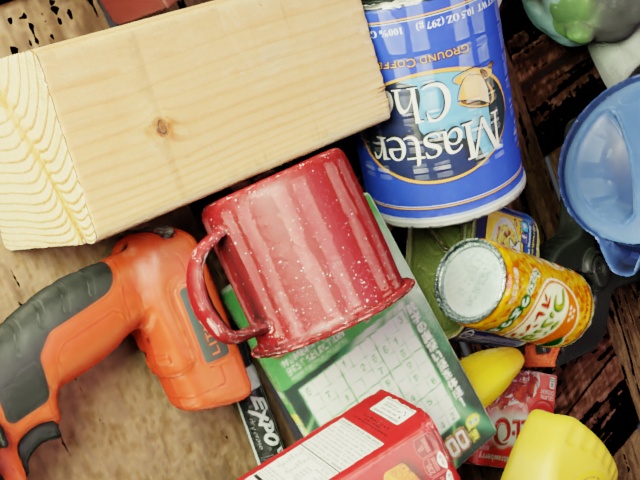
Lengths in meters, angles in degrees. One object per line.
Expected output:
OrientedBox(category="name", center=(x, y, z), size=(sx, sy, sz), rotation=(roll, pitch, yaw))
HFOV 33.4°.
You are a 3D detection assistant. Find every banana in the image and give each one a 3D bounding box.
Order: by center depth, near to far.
OrientedBox(category="banana", center=(0.067, 0.137, 0.690), size=(0.197, 0.037, 0.069), rotation=(-54, 142, -16))

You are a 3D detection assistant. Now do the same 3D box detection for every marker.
OrientedBox(category="marker", center=(-0.037, 0.103, 0.621), size=(0.020, 0.020, 0.121), rotation=(-28, 106, -40))

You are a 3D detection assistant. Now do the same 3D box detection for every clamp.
OrientedBox(category="clamp", center=(0.212, 0.027, 0.844), size=(0.164, 0.036, 0.209), rotation=(48, 53, -28))

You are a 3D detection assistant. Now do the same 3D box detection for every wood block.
OrientedBox(category="wood block", center=(-0.069, -0.073, 0.558), size=(0.205, 0.090, 0.091), rotation=(-26, 106, -41))

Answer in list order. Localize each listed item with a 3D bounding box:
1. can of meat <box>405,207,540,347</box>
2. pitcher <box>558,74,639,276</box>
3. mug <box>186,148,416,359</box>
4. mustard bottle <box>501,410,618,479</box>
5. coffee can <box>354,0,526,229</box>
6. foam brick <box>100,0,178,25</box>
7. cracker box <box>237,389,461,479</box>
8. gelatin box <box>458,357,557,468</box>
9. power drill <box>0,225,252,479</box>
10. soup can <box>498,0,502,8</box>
OrientedBox(category="can of meat", center=(0.106, 0.022, 0.734), size=(0.083, 0.058, 0.102), rotation=(13, 78, -43))
OrientedBox(category="pitcher", center=(0.302, -0.034, 0.830), size=(0.242, 0.149, 0.145), rotation=(26, 33, -46))
OrientedBox(category="mug", center=(-0.018, 0.009, 0.542), size=(0.117, 0.093, 0.081), rotation=(-27, 95, -33))
OrientedBox(category="mustard bottle", center=(0.134, 0.215, 0.706), size=(0.191, 0.058, 0.096), rotation=(-58, 134, -25))
OrientedBox(category="coffee can", center=(0.066, -0.092, 0.656), size=(0.102, 0.103, 0.140), rotation=(-35, 122, -39))
OrientedBox(category="foam brick", center=(-0.087, -0.161, 0.575), size=(0.078, 0.051, 0.053), rotation=(-50, 120, -33))
OrientedBox(category="cracker box", center=(-0.007, 0.206, 0.562), size=(0.213, 0.072, 0.164), rotation=(-29, 107, -19))
OrientedBox(category="gelatin box", center=(0.133, 0.127, 0.768), size=(0.089, 0.030, 0.073), rotation=(17, 75, -40))
OrientedBox(category="power drill", center=(-0.123, 0.086, 0.517), size=(0.187, 0.057, 0.184), rotation=(-28, 105, -40))
OrientedBox(category="soup can", center=(0.095, -0.179, 0.732), size=(0.068, 0.069, 0.102), rotation=(40, 62, -33))
